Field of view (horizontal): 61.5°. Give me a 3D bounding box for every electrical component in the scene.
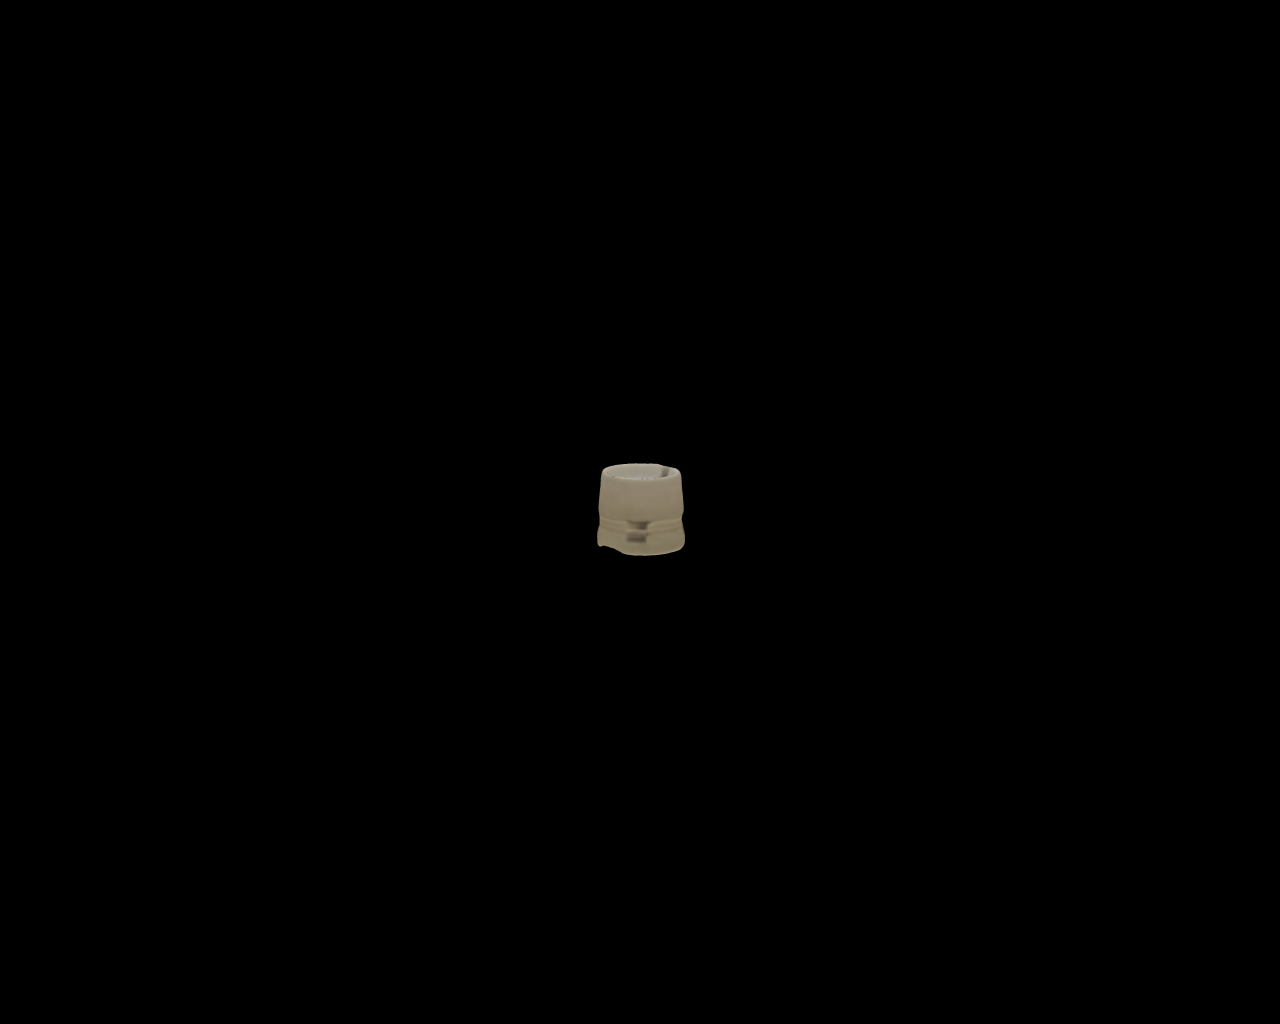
[{"bbox_3d":[0.001,-0.003,0.650,0.055,0.047,0.055,0,14,0],"label":"electrical component"}]
